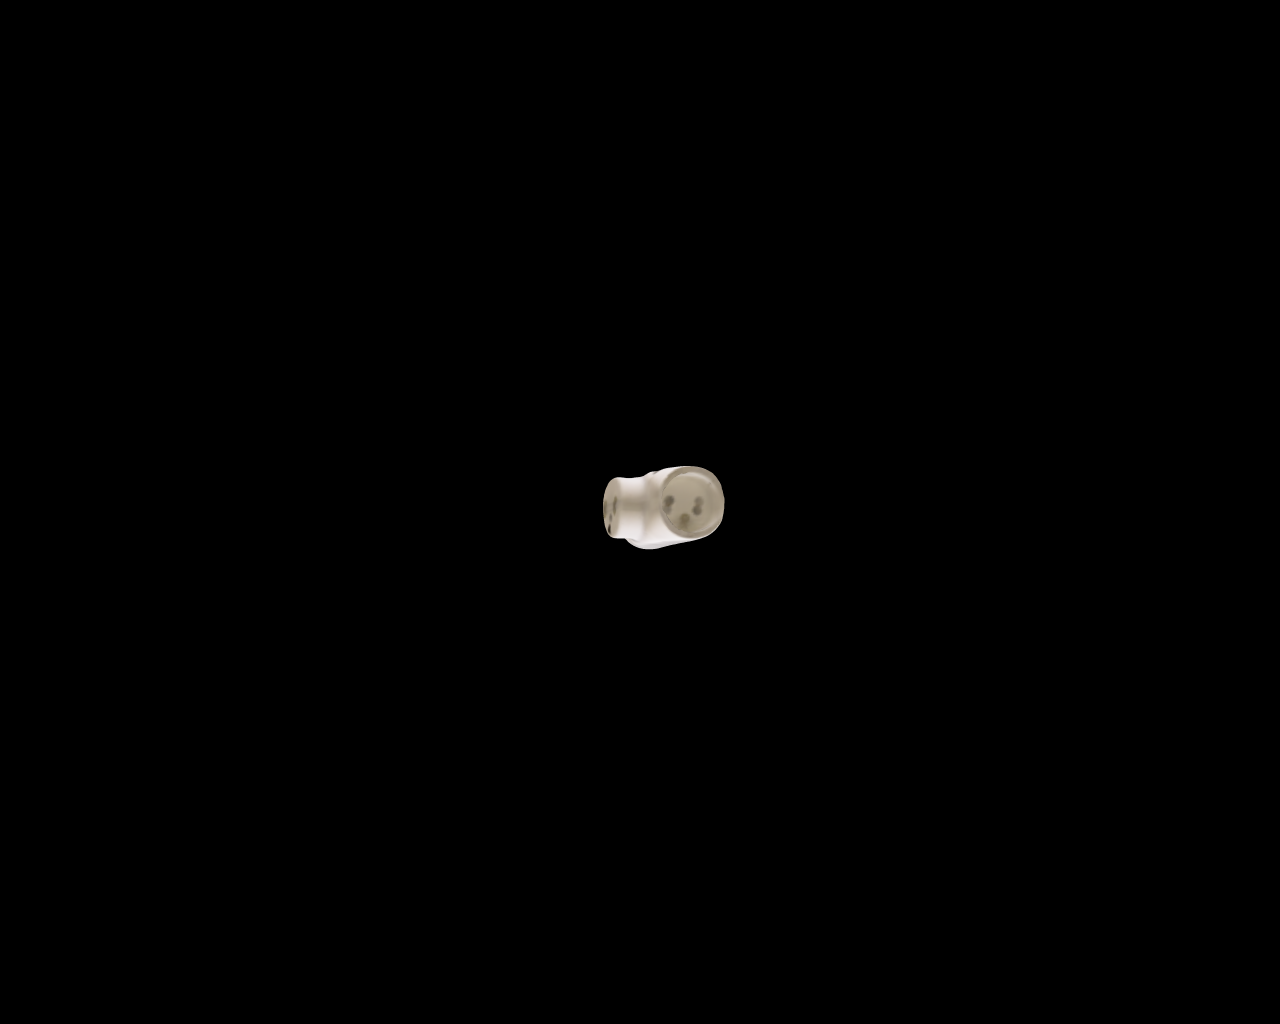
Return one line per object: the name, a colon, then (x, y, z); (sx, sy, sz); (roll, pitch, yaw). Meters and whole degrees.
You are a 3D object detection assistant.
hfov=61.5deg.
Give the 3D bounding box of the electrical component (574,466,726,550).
electrical component: (0.001, -0.003, 0.650); (0.079, 0.044, 0.077); (2, -7, -19)
